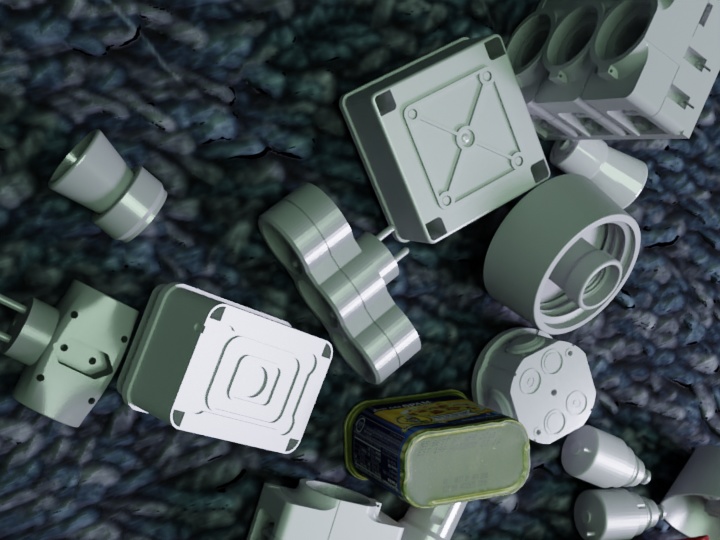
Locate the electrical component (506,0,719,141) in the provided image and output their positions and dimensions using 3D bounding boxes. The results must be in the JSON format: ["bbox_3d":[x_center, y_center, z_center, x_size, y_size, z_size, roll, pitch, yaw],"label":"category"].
[{"bbox_3d":[0.163,-0.140,0.716,0.062,0.150,0.089,29,83,-26],"label":"electrical component"}]

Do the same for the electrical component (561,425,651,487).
[{"bbox_3d":[0.190,0.146,0.819,0.078,0.040,0.040,24,85,-26],"label":"electrical component"}]

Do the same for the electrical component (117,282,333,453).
[{"bbox_3d":[-0.081,0.060,0.652,0.113,0.057,0.078,25,85,-48],"label":"electrical component"}]

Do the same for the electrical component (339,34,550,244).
[{"bbox_3d":[0.058,-0.088,0.723,0.109,0.056,0.108,-29,107,-20],"label":"electrical component"}]

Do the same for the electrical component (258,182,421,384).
[{"bbox_3d":[0.000,0.000,0.707,0.074,0.052,0.138,-39,109,-18],"label":"electrical component"}]

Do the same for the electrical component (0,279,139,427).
[{"bbox_3d":[-0.182,0.041,0.629,0.079,0.043,0.077,30,82,-25],"label":"electrical component"}]

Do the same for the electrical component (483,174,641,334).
[{"bbox_3d":[0.146,-0.005,0.746,0.108,0.060,0.108,-24,137,-25],"label":"electrical component"}]

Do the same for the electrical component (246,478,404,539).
[{"bbox_3d":[-0.023,0.174,0.715,0.089,0.050,0.055,19,88,-26],"label":"electrical component"}]

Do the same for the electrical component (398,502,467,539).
[{"bbox_3d":[0.050,0.175,0.757,0.040,0.040,0.046,36,75,-24],"label":"electrical component"}]

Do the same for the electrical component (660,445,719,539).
[{"bbox_3d":[0.294,0.183,0.845,0.099,0.099,0.064,40,72,-23],"label":"electrical component"}]

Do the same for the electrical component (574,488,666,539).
[{"bbox_3d":[0.202,0.188,0.830,0.078,0.040,0.040,3,94,-26],"label":"electrical component"}]

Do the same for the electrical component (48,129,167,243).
[{"bbox_3d":[-0.148,-0.049,0.635,0.055,0.045,0.045,42,77,-23],"label":"electrical component"}]

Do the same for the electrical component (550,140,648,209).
[{"bbox_3d":[0.172,-0.077,0.789,0.065,0.044,0.044,31,82,-20],"label":"electrical component"}]

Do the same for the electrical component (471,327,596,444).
[{"bbox_3d":[0.125,0.084,0.776,0.080,0.051,0.080,-3,97,-25],"label":"electrical component"}]
